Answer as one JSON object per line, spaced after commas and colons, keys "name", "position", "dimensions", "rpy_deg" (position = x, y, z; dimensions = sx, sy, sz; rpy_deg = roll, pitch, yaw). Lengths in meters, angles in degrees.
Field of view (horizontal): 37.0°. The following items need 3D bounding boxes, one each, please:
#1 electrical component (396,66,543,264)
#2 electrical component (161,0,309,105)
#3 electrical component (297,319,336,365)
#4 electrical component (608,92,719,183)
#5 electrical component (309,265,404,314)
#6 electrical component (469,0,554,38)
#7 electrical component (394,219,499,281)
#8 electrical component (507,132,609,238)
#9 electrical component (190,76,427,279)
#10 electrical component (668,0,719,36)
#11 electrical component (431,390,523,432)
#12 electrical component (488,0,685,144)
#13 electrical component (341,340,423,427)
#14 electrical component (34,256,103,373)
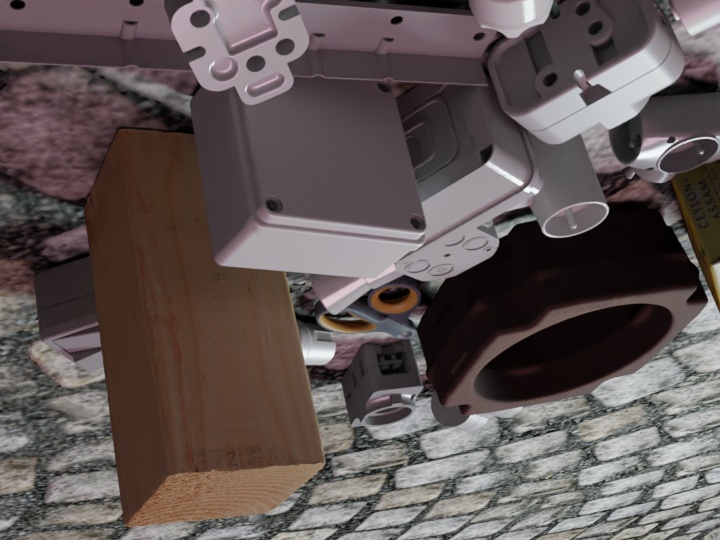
{"name": "electrical component", "position": [0.045, -0.062, 0.650], "dimensions": [0.113, 0.078, 0.057], "rpy_deg": [-30, 147, 30]}
{"name": "electrical component", "position": [-0.060, -0.123, 0.486], "dimensions": [0.058, 0.057, 0.078], "rpy_deg": [-23, 139, 1]}
{"name": "electrical component", "position": [-0.048, 0.061, 0.896], "dimensions": [0.040, 0.040, 0.046], "rpy_deg": [-33, 154, 34]}
{"name": "electrical component", "position": [0.205, -0.084, 0.722], "dimensions": [0.077, 0.044, 0.079], "rpy_deg": [-6, 153, -16]}
{"name": "electrical component", "position": [0.000, 0.000, 0.795], "dimensions": [0.065, 0.044, 0.044], "rpy_deg": [-26, 152, 13]}
{"name": "electrical component", "position": [0.074, -0.148, 0.531], "dimensions": [0.043, 0.043, 0.062], "rpy_deg": [-15, 153, 3]}
{"name": "electrical component", "position": [0.054, -0.032, 0.746], "dimensions": [0.080, 0.051, 0.080], "rpy_deg": [-11, 154, -6]}
{"name": "electrical component", "position": [0.108, -0.060, 0.686], "dimensions": [0.079, 0.077, 0.043], "rpy_deg": [-14, 154, 0]}
{"name": "electrical component", "position": [-0.029, -0.056, 0.590], "dimensions": [0.109, 0.108, 0.056], "rpy_deg": [5, 151, -34]}
{"name": "electrical component", "position": [0.201, -0.156, 0.583], "dimensions": [0.065, 0.044, 0.044], "rpy_deg": [-23, 153, 28]}
{"name": "electrical component", "position": [0.130, 0.117, 1.080], "dimensions": [0.138, 0.052, 0.074], "rpy_deg": [-27, 151, 26]}
{"name": "electrical component", "position": [0.130, -0.116, 0.610], "dimensions": [0.095, 0.053, 0.059], "rpy_deg": [-28, 151, 26]}
{"name": "electrical component", "position": [0.020, 0.111, 1.010], "dimensions": [0.050, 0.055, 0.089], "rpy_deg": [-4, 153, -19]}
{"name": "electrical component", "position": [-0.178, 0.029, 0.740], "dimensions": [0.096, 0.061, 0.061], "rpy_deg": [-17, 154, 6]}
